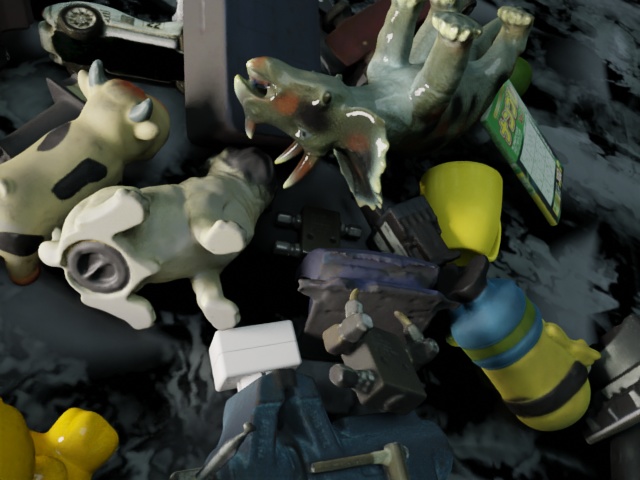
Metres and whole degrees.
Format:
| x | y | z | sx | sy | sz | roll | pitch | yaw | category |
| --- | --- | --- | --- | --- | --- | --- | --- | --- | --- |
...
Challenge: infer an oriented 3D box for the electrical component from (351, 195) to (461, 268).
| x | y | z | sx | sy | sz | roll | pitch | yaw | category |
| --- | --- | --- | --- | --- | --- | --- | --- | --- | --- |
| 0.082 | -0.009 | 0.554 | 0.048 | 0.074 | 0.119 | -19 | 65 | -27 | electrical component |

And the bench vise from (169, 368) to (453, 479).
| x | y | z | sx | sy | sz | roll | pitch | yaw | category |
| --- | --- | --- | --- | --- | --- | --- | --- | --- | --- |
| 0.015 | 0.207 | 0.351 | 0.223 | 0.129 | 0.241 | 14 | 52 | -42 | bench vise |

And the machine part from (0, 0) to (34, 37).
| x | y | z | sx | sy | sz | roll | pitch | yaw | category |
| --- | --- | --- | --- | --- | --- | --- | --- | --- | --- |
| -0.370 | -0.239 | 0.512 | 0.179 | 0.056 | 0.179 | 6 | 35 | -4 | machine part |

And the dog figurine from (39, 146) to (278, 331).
| x | y | z | sx | sy | sz | roll | pitch | yaw | category |
| --- | --- | --- | --- | --- | --- | --- | --- | --- | --- |
| -0.127 | -0.026 | 0.476 | 0.172 | 0.121 | 0.191 | 16 | 31 | -11 | dog figurine |

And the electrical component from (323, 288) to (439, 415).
| x | y | z | sx | sy | sz | roll | pitch | yaw | category |
| --- | --- | --- | --- | --- | --- | --- | --- | --- | --- |
| 0.047 | 0.084 | 0.403 | 0.102 | 0.045 | 0.078 | 29 | 23 | -30 | electrical component |

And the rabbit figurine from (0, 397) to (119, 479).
| x | y | z | sx | sy | sz | roll | pitch | yaw | category |
| --- | --- | --- | --- | --- | --- | --- | --- | --- | --- |
| -0.202 | 0.148 | 0.299 | 0.122 | 0.173 | 0.162 | 27 | 50 | -7 | rabbit figurine |

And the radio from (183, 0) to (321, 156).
| x | y | z | sx | sy | sz | roll | pitch | yaw | category |
| --- | --- | --- | --- | --- | --- | --- | --- | --- | --- |
| -0.066 | -0.207 | 0.554 | 0.131 | 0.073 | 0.229 | 2 | 84 | -45 | radio |

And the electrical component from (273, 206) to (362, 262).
| x | y | z | sx | sy | sz | roll | pitch | yaw | category |
| --- | --- | --- | --- | --- | --- | --- | --- | --- | --- |
| -0.001 | -0.002 | 0.550 | 0.094 | 0.021 | 0.063 | 9 | 57 | -15 | electrical component |

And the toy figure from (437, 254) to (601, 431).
| x | y | z | sx | sy | sz | roll | pitch | yaw | category |
| --- | --- | --- | --- | --- | --- | --- | --- | --- | --- |
| 0.177 | 0.099 | 0.500 | 0.180 | 0.082 | 0.089 | 44 | 75 | -15 | toy figure |

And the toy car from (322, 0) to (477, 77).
| x | y | z | sx | sy | sz | roll | pitch | yaw | category |
| --- | --- | --- | --- | --- | --- | --- | --- | --- | --- |
| 0.090 | -0.252 | 0.612 | 0.202 | 0.053 | 0.089 | -39 | 84 | -19 | toy car |

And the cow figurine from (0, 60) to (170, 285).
| x | y | z | sx | sy | sz | roll | pitch | yaw | category |
| --- | --- | --- | --- | --- | --- | --- | --- | --- | --- |
| -0.207 | -0.065 | 0.454 | 0.085 | 0.127 | 0.195 | 40 | 58 | 3 | cow figurine |

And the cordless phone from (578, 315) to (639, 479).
| x | y | z | sx | sy | sz | roll | pitch | yaw | category |
| --- | --- | --- | --- | --- | --- | --- | --- | --- | --- |
| 0.288 | 0.173 | 0.465 | 0.089 | 0.146 | 0.184 | 17 | 52 | 0 | cordless phone |

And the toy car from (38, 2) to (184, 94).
| x | y | z | sx | sy | sz | roll | pitch | yaw | category |
| --- | --- | --- | --- | --- | --- | --- | --- | --- | --- |
| -0.190 | -0.204 | 0.577 | 0.202 | 0.073 | 0.056 | 5 | 62 | -17 | toy car |

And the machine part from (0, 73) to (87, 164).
| x | y | z | sx | sy | sz | roll | pitch | yaw | category |
| --- | --- | --- | --- | --- | --- | --- | --- | --- | --- |
| -0.254 | -0.109 | 0.520 | 0.084 | 0.039 | 0.139 | 37 | 53 | -5 | machine part |

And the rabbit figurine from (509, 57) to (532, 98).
| x | y | z | sx | sy | sz | roll | pitch | yaw | category |
| --- | --- | --- | --- | --- | --- | --- | --- | --- | --- |
| 0.195 | -0.225 | 0.694 | 0.170 | 0.121 | 0.159 | 22 | 62 | -2 | rabbit figurine |

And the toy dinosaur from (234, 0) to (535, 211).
| x | y | z | sx | sy | sz | roll | pitch | yaw | category |
| --- | --- | --- | --- | --- | --- | --- | --- | --- | --- |
| 0.108 | -0.146 | 0.542 | 0.131 | 0.192 | 0.405 | 41 | 38 | 24 | toy dinosaur |

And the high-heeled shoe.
| x | y | z | sx | sy | sz | roll | pitch | yaw | category |
| --- | --- | --- | --- | --- | --- | --- | --- | --- | --- |
| -0.004 | -0.230 | 0.626 | 0.145 | 0.086 | 0.249 | 30 | 29 | -40 | high-heeled shoe |

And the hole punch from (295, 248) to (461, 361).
| x | y | z | sx | sy | sz | roll | pitch | yaw | category |
| --- | --- | --- | --- | --- | --- | --- | --- | --- | --- |
| 0.039 | 0.044 | 0.485 | 0.142 | 0.115 | 0.092 | 10 | 49 | -13 | hole punch |
